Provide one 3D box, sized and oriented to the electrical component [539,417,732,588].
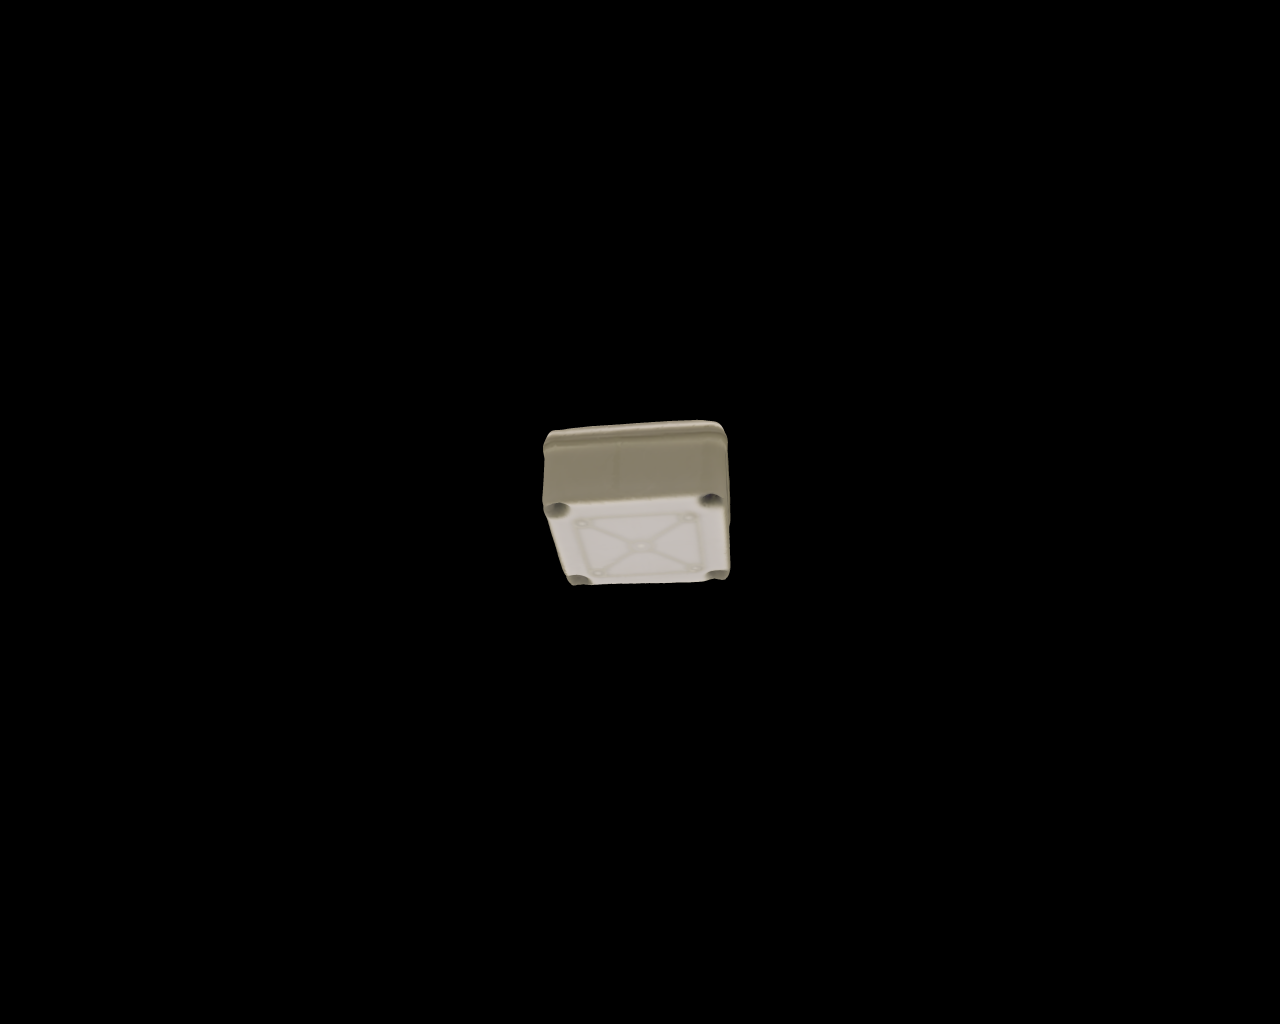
[{"bbox_3d":[0.001,-0.003,0.650,0.109,0.056,0.108,-3,-32,5],"label":"electrical component"}]
